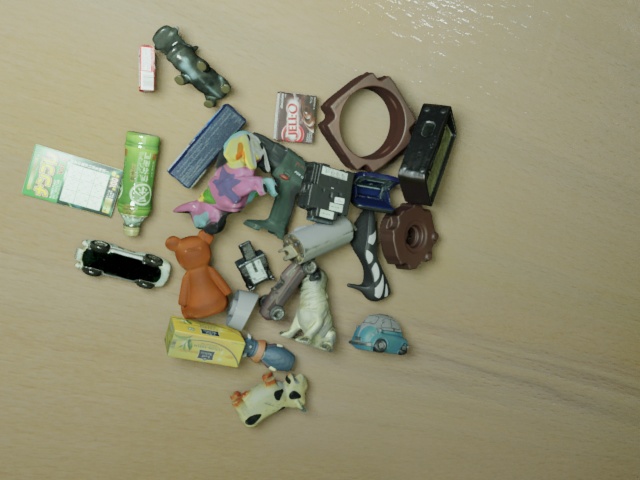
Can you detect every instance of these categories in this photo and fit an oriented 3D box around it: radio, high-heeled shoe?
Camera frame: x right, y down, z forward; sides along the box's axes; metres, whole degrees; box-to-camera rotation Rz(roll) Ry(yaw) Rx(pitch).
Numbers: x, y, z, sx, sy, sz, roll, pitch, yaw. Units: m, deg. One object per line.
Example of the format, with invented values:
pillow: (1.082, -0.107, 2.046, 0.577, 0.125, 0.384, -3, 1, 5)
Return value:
radio: (0.264, -0.211, 1.308, 0.229, 0.073, 0.131, -69, 154, -20)
high-heeled shoe: (0.148, 0.038, 1.391, 0.145, 0.086, 0.248, 10, 98, -32)

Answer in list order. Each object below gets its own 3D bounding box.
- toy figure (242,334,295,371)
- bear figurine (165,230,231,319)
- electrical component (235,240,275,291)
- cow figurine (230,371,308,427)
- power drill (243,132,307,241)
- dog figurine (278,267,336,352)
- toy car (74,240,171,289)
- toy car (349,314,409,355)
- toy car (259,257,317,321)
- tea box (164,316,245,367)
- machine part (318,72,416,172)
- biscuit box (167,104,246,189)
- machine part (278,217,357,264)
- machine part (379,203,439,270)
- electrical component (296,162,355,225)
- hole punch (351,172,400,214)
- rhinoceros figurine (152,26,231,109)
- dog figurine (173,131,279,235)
toy figure: (-0.138, 0.285, 1.348, 0.154, 0.064, 0.057, 25, 130, -19)
bear figurine: (-0.282, 0.079, 1.233, 0.120, 0.132, 0.195, -18, 90, -17)
electrical component: (-0.165, 0.056, 1.290, 0.075, 0.048, 0.119, -30, 110, -12)
cow figurine: (-0.117, 0.404, 1.370, 0.195, 0.085, 0.127, -28, 104, -15)
power drill: (-0.106, -0.115, 1.264, 0.232, 0.086, 0.207, 24, 85, -26)
dog figurine: (0.000, 0.176, 1.362, 0.172, 0.121, 0.190, 40, 66, -56)
toy car: (-0.435, 0.054, 1.188, 0.201, 0.056, 0.073, 17, 102, -22)
toy car: (0.163, 0.248, 1.430, 0.161, 0.109, 0.103, 11, 81, -31)
toy car: (-0.082, 0.105, 1.310, 0.053, 0.089, 0.202, 35, 90, -27)
tea box: (-0.273, 0.238, 1.266, 0.169, 0.098, 0.068, 16, 97, -25)
machine part: (0.112, -0.281, 1.296, 0.201, 0.087, 0.200, -40, 112, -6)
biscuit box: (-0.251, -0.209, 1.192, 0.062, 0.059, 0.202, 42, 87, -22)
machine part: (-0.003, -0.004, 1.285, 0.243, 0.079, 0.079, -24, 111, -38)
machine part: (0.231, -0.010, 1.392, 0.179, 0.056, 0.179, -4, 97, -38)
electrical component: (0.011, -0.105, 1.243, 0.115, 0.058, 0.134, 14, 87, -28)
hole punch: (0.127, -0.126, 1.319, 0.142, 0.116, 0.092, 4, 107, -19)
rhinoceros figurine: (-0.265, -0.365, 1.127, 0.073, 0.112, 0.190, -34, 129, 20)
dog figurine: (-0.216, -0.118, 1.170, 0.219, 0.108, 0.191, -18, 93, 13)
